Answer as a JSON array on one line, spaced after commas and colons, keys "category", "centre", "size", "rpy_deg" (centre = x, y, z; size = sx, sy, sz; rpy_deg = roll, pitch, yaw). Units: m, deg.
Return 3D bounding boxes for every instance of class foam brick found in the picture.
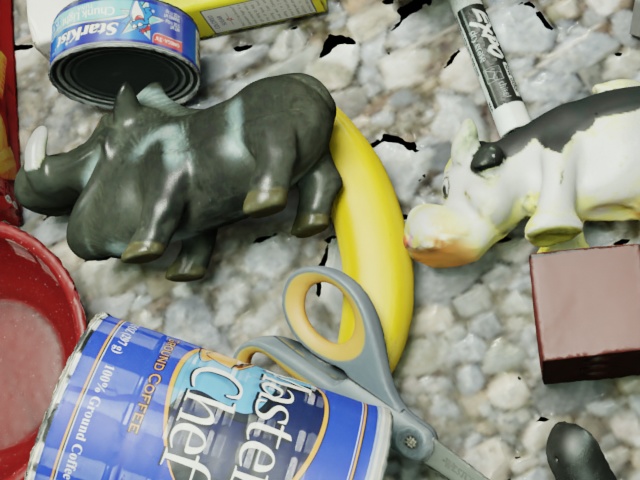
[{"category": "foam brick", "centre": [0.132, 0.038, 0.521], "size": [0.053, 0.078, 0.051], "rpy_deg": [-7, 73, 11]}]

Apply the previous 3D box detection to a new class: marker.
[{"category": "marker", "centre": [0.091, -0.113, 0.602], "size": [0.020, 0.020, 0.121], "rpy_deg": [-20, 72, 7]}]

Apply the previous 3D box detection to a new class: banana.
[{"category": "banana", "centre": [0.014, 0.002, 0.578], "size": [0.070, 0.037, 0.198], "rpy_deg": [-7, 74, 10]}]

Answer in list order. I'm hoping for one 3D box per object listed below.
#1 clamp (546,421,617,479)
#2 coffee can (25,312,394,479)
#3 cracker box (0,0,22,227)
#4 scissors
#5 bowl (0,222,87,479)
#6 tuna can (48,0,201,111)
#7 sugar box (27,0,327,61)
[{"category": "clamp", "centre": [0.163, 0.157, 0.491], "size": [0.120, 0.039, 0.171], "rpy_deg": [-9, 90, -28]}, {"category": "coffee can", "centre": [-0.049, 0.103, 0.481], "size": [0.140, 0.103, 0.103], "rpy_deg": [19, 80, -1]}, {"category": "cracker box", "centre": [-0.232, -0.121, 0.599], "size": [0.072, 0.164, 0.214], "rpy_deg": [-9, 74, 8]}, {"category": "scissors", "centre": [0.045, 0.077, 0.522], "size": [0.202, 0.016, 0.096], "rpy_deg": [18, 102, 27]}, {"category": "bowl", "centre": [-0.195, 0.071, 0.596], "size": [0.162, 0.055, 0.162], "rpy_deg": [-3, 75, 12]}, {"category": "tuna can", "centre": [-0.111, -0.106, 0.609], "size": [0.086, 0.086, 0.034], "rpy_deg": [-5, 73, 11]}, {"category": "sugar box", "centre": [-0.089, -0.168, 0.643], "size": [0.176, 0.048, 0.093], "rpy_deg": [-10, 74, 9]}]
